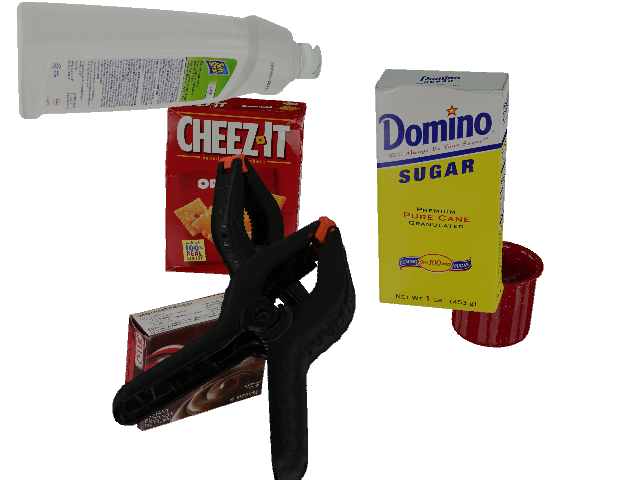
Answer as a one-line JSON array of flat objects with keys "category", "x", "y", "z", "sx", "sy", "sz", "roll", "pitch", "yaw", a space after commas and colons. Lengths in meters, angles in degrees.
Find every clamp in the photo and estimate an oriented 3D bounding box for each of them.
[{"category": "clamp", "x": -0.056, "y": 0.021, "z": 1.034, "sx": 0.036, "sy": 0.210, "sz": 0.164, "roll": -10, "pitch": 0, "yaw": 34}, {"category": "clamp", "x": -0.024, "y": 0.060, "z": 0.606, "sx": 0.120, "sy": 0.171, "sz": 0.039, "roll": 28, "pitch": -26, "yaw": 25}]

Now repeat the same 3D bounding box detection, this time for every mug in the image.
[{"category": "mug", "x": 0.176, "y": 0.051, "z": 1.110, "sx": 0.093, "sy": 0.081, "sz": 0.117, "roll": -4, "pitch": 29, "yaw": -9}]

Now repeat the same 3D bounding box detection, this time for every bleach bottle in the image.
[{"category": "bleach bottle", "x": -0.125, "y": -0.149, "z": 0.900, "sx": 0.250, "sy": 0.068, "sz": 0.103, "roll": -1, "pitch": -28, "yaw": -15}]

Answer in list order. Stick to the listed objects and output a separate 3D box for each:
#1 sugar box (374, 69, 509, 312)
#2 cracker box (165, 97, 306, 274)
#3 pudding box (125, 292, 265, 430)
[{"category": "sugar box", "x": 0.089, "y": -0.035, "z": 0.789, "sx": 0.093, "sy": 0.176, "sz": 0.048, "roll": 4, "pitch": 28, "yaw": 15}, {"category": "cracker box", "x": -0.106, "y": -0.064, "z": 1.312, "sx": 0.164, "sy": 0.214, "sz": 0.072, "roll": 4, "pitch": 22, "yaw": 0}, {"category": "pudding box", "x": -0.096, "y": 0.091, "z": 0.837, "sx": 0.113, "sy": 0.090, "sz": 0.039, "roll": -14, "pitch": 39, "yaw": -34}]
